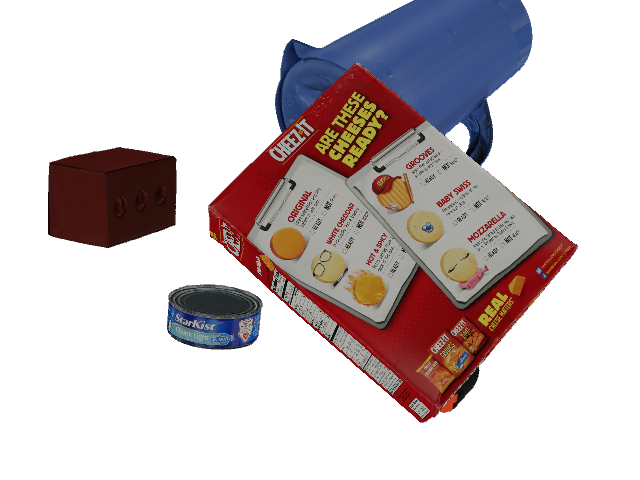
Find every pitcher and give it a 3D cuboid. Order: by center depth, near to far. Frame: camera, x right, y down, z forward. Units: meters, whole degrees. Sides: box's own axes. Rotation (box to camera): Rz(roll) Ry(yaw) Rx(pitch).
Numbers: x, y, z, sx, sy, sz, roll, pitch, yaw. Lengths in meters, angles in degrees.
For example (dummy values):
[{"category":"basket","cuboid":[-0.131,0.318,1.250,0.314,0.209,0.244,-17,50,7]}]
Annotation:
[{"category":"pitcher","cuboid":[0.091,-0.140,0.962,0.145,0.149,0.242,22,45,37]}]

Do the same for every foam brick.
[{"category":"foam brick","cuboid":[-0.143,-0.031,0.738,0.051,0.053,0.078,12,19,27]}]

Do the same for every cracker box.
[{"category":"cracker box","cuboid":[0.050,0.001,0.778,0.214,0.164,0.072,41,-20,10]}]

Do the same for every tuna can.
[{"category":"tuna can","cuboid":[-0.097,0.069,0.972,0.086,0.034,0.086,6,15,-2]}]

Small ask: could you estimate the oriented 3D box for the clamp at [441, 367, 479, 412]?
[{"category":"clamp","cuboid":[0.124,0.111,1.073,0.120,0.039,0.171,-9,30,-9]}]
